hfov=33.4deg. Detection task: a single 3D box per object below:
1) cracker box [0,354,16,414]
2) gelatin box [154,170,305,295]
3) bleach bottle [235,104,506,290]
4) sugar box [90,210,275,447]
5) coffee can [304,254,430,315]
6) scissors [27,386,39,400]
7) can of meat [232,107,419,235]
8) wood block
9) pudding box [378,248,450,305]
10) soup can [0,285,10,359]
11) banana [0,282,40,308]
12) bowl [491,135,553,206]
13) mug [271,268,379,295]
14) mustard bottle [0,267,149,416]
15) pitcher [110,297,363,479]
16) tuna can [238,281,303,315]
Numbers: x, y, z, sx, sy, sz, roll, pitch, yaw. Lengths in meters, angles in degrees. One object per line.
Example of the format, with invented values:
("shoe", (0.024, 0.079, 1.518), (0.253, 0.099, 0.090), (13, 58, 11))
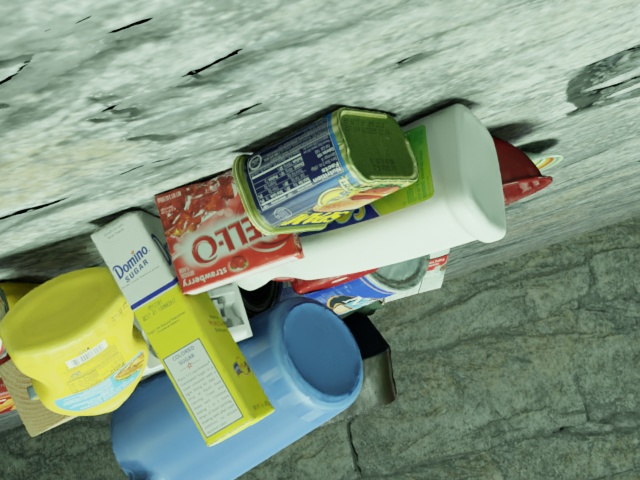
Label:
("cracker box", (-0.432, 0.185, 1.347), (0.164, 0.072, 0.214), (-16, 172, -19))
("gelatin box", (-0.063, -0.009, 0.751), (0.089, 0.073, 0.030), (-18, 173, 8))
("bleach bottle", (0.011, -0.012, 0.804), (0.251, 0.102, 0.068), (-21, 143, 29))
("sugar box", (-0.100, 0.064, 0.797), (0.048, 0.176, 0.093), (-29, 173, 3))
("coffee can", (0.025, 0.019, 1.062), (0.102, 0.103, 0.141), (-11, 171, -42))
("scissors", (-0.192, 0.127, 1.074), (0.201, 0.016, 0.096), (-15, 172, -8))
("can of meat", (0.006, -0.046, 0.709), (0.084, 0.057, 0.101), (-25, 171, 29))
("wood block", (-0.268, 0.149, 1.272), (0.090, 0.091, 0.205), (-29, 176, 26))
("pudding box", (0.099, 0.007, 1.155), (0.089, 0.113, 0.039), (-12, -148, -34))
("soup can", (-0.292, 0.066, 0.795), (0.102, 0.068, 0.069), (-11, 170, -41))
("banana", (-0.266, 0.062, 0.948), (0.069, 0.037, 0.198), (-18, 173, -5))
("bowl", (0.120, -0.051, 0.943), (0.162, 0.055, 0.162), (-17, 173, -2))
("mug", (-0.006, 0.001, 0.933), (0.117, 0.081, 0.093), (-14, 172, -25))
("mustard bottle", (-0.187, 0.095, 0.858), (0.096, 0.058, 0.192), (-31, 155, -15))
("pitcher", (-0.073, 0.141, 0.993), (0.144, 0.149, 0.243), (7, 148, -44))
("tuna can", (-0.052, 0.030, 1.025), (0.033, 0.086, 0.086), (-9, 169, -37))
